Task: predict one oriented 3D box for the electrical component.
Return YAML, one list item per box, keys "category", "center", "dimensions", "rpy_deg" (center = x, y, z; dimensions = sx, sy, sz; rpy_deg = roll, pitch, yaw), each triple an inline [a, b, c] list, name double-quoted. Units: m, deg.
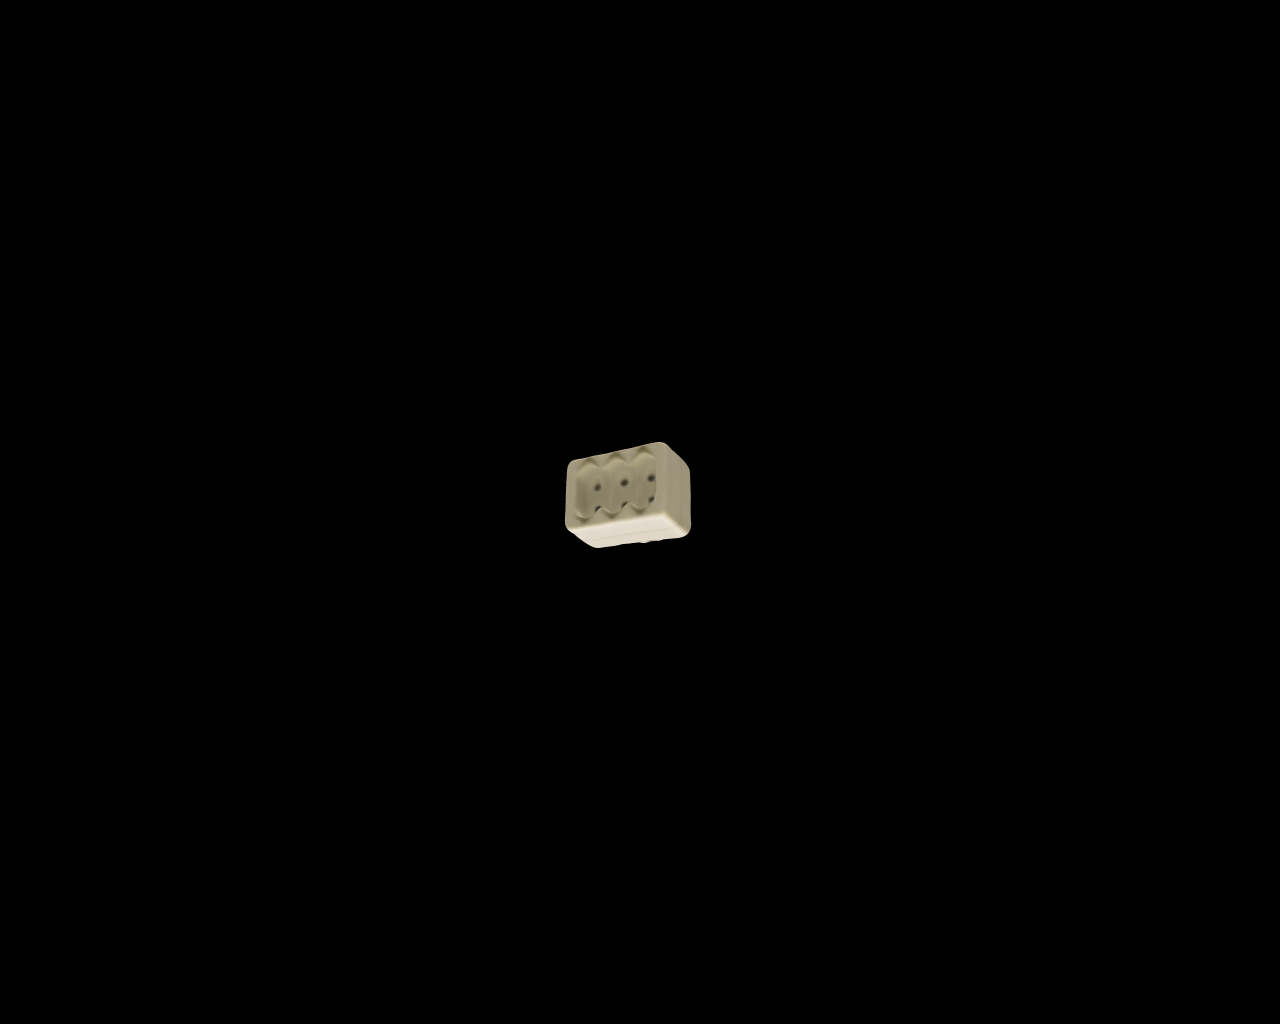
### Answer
- category: "electrical component"
  center: [0.001, -0.003, 0.650]
  dimensions: [0.066, 0.047, 0.076]
  rpy_deg: [-9, -23, 23]
